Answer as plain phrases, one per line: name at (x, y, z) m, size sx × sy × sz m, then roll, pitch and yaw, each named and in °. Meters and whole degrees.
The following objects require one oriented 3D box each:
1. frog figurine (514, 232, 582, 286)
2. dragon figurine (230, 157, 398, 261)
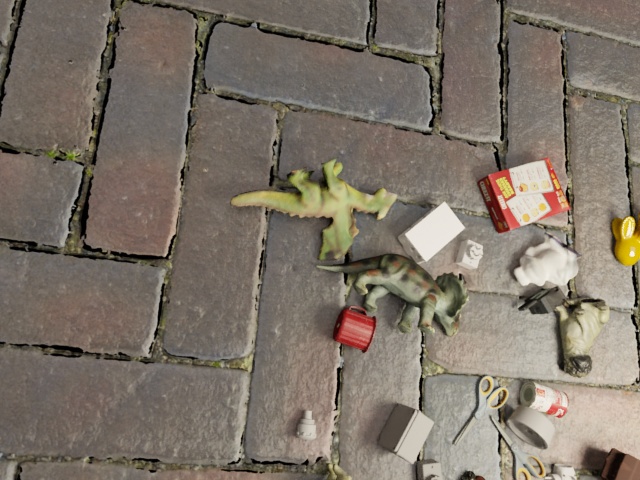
frog figurine at (0.617, 0.075, 1.411) m, size 0.139 × 0.159 × 0.121 m, roll 45°, pitch 6°, yaw 24°
dragon figurine at (0.004, -0.065, 1.284) m, size 0.413 × 0.242 × 0.121 m, roll -22°, pitch 2°, yaw -17°
